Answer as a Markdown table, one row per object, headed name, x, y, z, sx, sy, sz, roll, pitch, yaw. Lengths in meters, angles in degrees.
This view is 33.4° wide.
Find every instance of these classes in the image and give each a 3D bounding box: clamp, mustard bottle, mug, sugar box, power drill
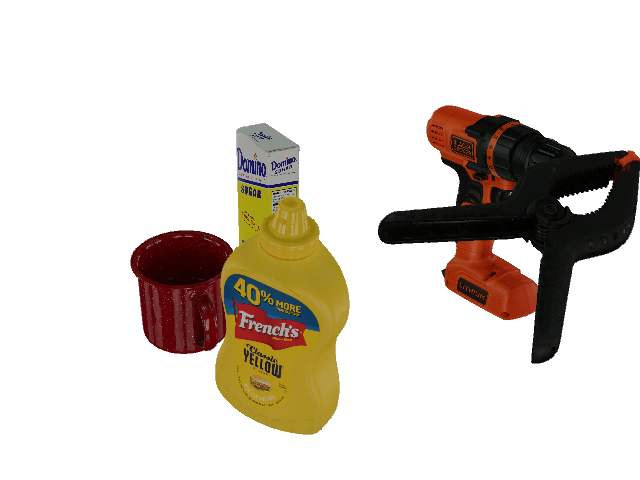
| name | x | y | z | sx | sy | sz | roll | pitch | yaw |
| --- | --- | --- | --- | --- | --- | --- | --- | --- | --- |
| clamp | 0.171 | -0.003 | 0.789 | 0.209 | 0.036 | 0.165 | -26 | 53 | -22 |
| mustard bottle | -0.027 | 0.050 | 0.773 | 0.096 | 0.192 | 0.058 | 24 | 40 | 21 |
| mug | -0.118 | 0.055 | 0.968 | 0.093 | 0.081 | 0.117 | -16 | 37 | -24 |
| sugar box | -0.061 | -0.037 | 1.223 | 0.048 | 0.176 | 0.093 | -14 | 27 | -24 |
| power drill | 0.171 | -0.024 | 1.000 | 0.057 | 0.188 | 0.185 | -17 | 27 | -26 |
